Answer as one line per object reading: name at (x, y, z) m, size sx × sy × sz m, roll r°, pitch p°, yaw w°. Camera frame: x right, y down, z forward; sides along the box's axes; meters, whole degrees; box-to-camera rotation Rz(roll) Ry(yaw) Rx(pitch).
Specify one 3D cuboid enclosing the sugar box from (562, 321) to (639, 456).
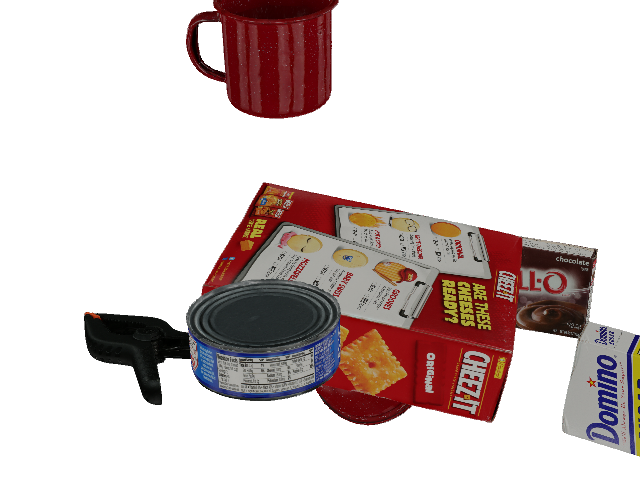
sugar box at (0.289, 0.135, 0.859) m, size 0.176 × 0.093 × 0.048 m, roll 13°, pitch 25°, yaw 20°

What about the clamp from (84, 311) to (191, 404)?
clamp at (-0.178, 0.113, 1.094) m, size 0.210 × 0.036 × 0.164 m, roll 11°, pitch 18°, yaw 31°

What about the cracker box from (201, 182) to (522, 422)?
cracker box at (0.035, 0.041, 0.791) m, size 0.214 × 0.072 × 0.164 m, roll 12°, pitch 31°, yaw 7°

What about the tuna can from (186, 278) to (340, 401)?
tuna can at (-0.031, 0.054, 0.596) m, size 0.086 × 0.034 × 0.086 m, roll -2°, pitch 23°, yaw 1°

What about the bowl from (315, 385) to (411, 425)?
bowl at (0.033, 0.092, 1.013) m, size 0.162 × 0.162 × 0.055 m, roll 0°, pitch -11°, yaw 41°

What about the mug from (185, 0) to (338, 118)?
mug at (-0.044, -0.145, 0.810) m, size 0.117 × 0.081 × 0.093 m, roll 2°, pitch 33°, yaw 5°

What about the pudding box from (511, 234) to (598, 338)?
pudding box at (0.222, 0.045, 1.094) m, size 0.114 × 0.090 × 0.039 m, roll 8°, pitch 22°, yaw 17°
